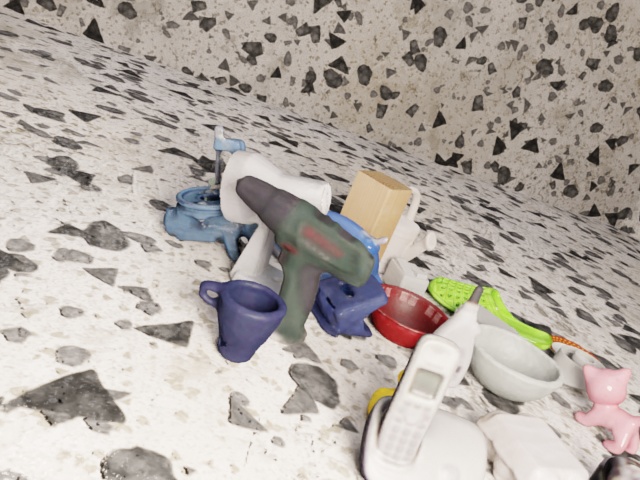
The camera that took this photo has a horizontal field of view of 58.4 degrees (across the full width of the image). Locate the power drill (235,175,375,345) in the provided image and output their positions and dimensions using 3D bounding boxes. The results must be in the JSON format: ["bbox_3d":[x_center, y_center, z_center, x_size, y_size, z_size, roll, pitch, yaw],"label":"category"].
[{"bbox_3d":[-0.046,0.038,0.841,0.229,0.208,0.076,23,20,2],"label":"power drill"}]

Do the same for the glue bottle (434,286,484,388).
[{"bbox_3d":[0.213,0.146,0.889,0.078,0.173,0.037,19,20,-8],"label":"glue bottle"}]

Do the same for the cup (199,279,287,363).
[{"bbox_3d":[-0.113,0.108,0.756,0.118,0.095,0.091,21,20,-3],"label":"cup"}]

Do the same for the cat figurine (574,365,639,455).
[{"bbox_3d":[0.484,0.268,0.945,0.067,0.118,0.127,9,24,-33],"label":"cat figurine"}]

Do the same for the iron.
[{"bbox_3d":[0.010,0.004,1.091,0.257,0.141,0.119,32,22,25],"label":"iron"}]

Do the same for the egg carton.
[{"bbox_3d":[0.271,0.287,0.740,0.107,0.069,0.150,13,22,-24],"label":"egg carton"}]

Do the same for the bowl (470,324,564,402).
[{"bbox_3d":[0.312,0.217,0.958,0.167,0.075,0.167,20,20,-7],"label":"bowl"}]

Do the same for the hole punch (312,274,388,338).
[{"bbox_3d":[0.046,0.101,0.951,0.101,0.091,0.108,10,23,-30],"label":"hole punch"}]

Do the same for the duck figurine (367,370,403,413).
[{"bbox_3d":[0.115,0.204,0.763,0.077,0.086,0.105,36,24,33],"label":"duck figurine"}]

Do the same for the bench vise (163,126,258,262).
[{"bbox_3d":[-0.154,-0.082,1.023,0.208,0.220,0.121,13,21,-24],"label":"bench vise"}]

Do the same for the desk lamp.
[{"bbox_3d":[-0.079,-0.024,0.960,0.203,0.213,0.118,26,20,9],"label":"desk lamp"}]

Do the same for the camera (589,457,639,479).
[{"bbox_3d":[0.403,0.341,0.692,0.136,0.101,0.143,27,20,12],"label":"camera"}]

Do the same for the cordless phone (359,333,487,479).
[{"bbox_3d":[0.135,0.202,0.642,0.148,0.185,0.094,19,20,-10],"label":"cordless phone"}]

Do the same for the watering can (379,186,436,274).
[{"bbox_3d":[0.176,-0.024,1.262,0.172,0.194,0.101,27,20,12],"label":"watering can"}]
